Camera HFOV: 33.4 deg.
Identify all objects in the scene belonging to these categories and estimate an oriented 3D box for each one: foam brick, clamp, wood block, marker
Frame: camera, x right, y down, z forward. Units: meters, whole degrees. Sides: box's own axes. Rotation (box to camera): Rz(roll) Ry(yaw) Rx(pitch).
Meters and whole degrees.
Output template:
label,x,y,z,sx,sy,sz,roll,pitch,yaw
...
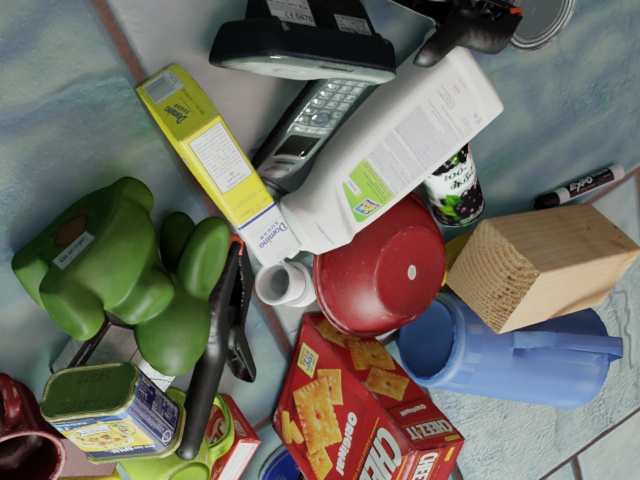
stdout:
label,x,y,z,sx,sy,sz,roll,pitch,yaw
foam brick,-0.234,0.193,1.029,0.078,0.053,0.051,9,118,-39
clamp,0.115,-0.185,0.914,0.171,0.120,0.039,1,145,-32
clamp,-0.090,0.087,1.028,0.164,0.036,0.210,-42,142,-67
wood block,0.247,0.026,1.173,0.205,0.090,0.091,-9,137,-44
marker,0.296,-0.059,1.223,0.121,0.020,0.020,-22,134,-19

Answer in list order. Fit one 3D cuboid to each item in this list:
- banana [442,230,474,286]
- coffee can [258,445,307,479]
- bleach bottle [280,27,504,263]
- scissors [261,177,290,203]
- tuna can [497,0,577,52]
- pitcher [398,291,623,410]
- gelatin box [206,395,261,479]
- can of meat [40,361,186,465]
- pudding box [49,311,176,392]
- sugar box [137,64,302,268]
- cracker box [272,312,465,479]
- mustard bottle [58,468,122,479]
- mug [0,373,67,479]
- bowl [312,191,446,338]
label,x,y,z,sx,sy,sz,roll,pitch,yaw
banana,0.093,0.044,1.141,0.197,0.037,0.070,-20,148,-31
coffee can,0.005,0.309,1.229,0.102,0.140,0.103,-19,133,-22
bleach bottle,0.046,-0.077,0.987,0.251,0.068,0.102,-41,123,1
scissors,-0.007,0.001,1.060,0.201,0.016,0.096,16,114,-42
tuna can,0.199,-0.223,1.008,0.086,0.034,0.086,-19,133,-22
pitcher,0.219,0.122,1.231,0.242,0.145,0.149,10,122,-36
gelatin box,-0.107,0.219,1.126,0.030,0.073,0.089,11,117,-40
can of meat,-0.184,0.153,0.947,0.102,0.057,0.084,-10,140,21
pudding box,-0.183,0.110,1.009,0.113,0.039,0.090,20,112,-46
sugar box,-0.083,-0.059,0.900,0.048,0.093,0.176,-34,137,-6
cracker box,0.039,0.200,1.110,0.071,0.214,0.164,-5,127,-33
mustard bottle,-0.294,0.269,1.045,0.191,0.058,0.096,-5,132,-32
mug,-0.283,0.170,0.954,0.093,0.082,0.117,-10,129,-29
bowl,0.073,0.026,1.063,0.161,0.055,0.162,-10,107,-34
